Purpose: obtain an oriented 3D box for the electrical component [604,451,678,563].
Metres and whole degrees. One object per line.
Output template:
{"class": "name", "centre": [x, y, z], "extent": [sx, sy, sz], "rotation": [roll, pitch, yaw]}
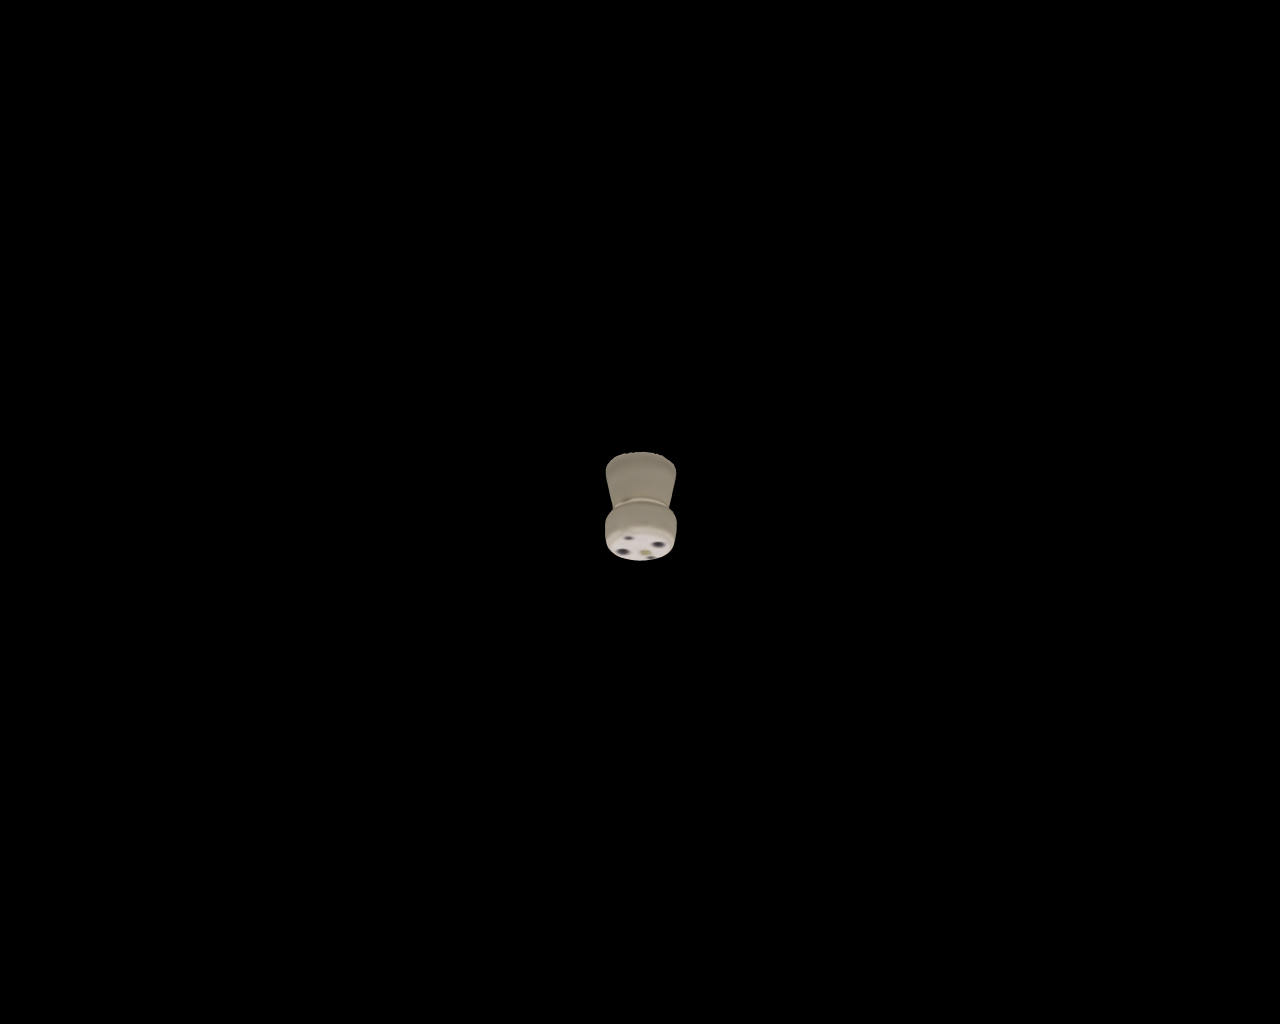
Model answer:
{"class": "electrical component", "centre": [0.001, -0.003, 0.650], "extent": [0.045, 0.055, 0.044], "rotation": [0, -29, 0]}
